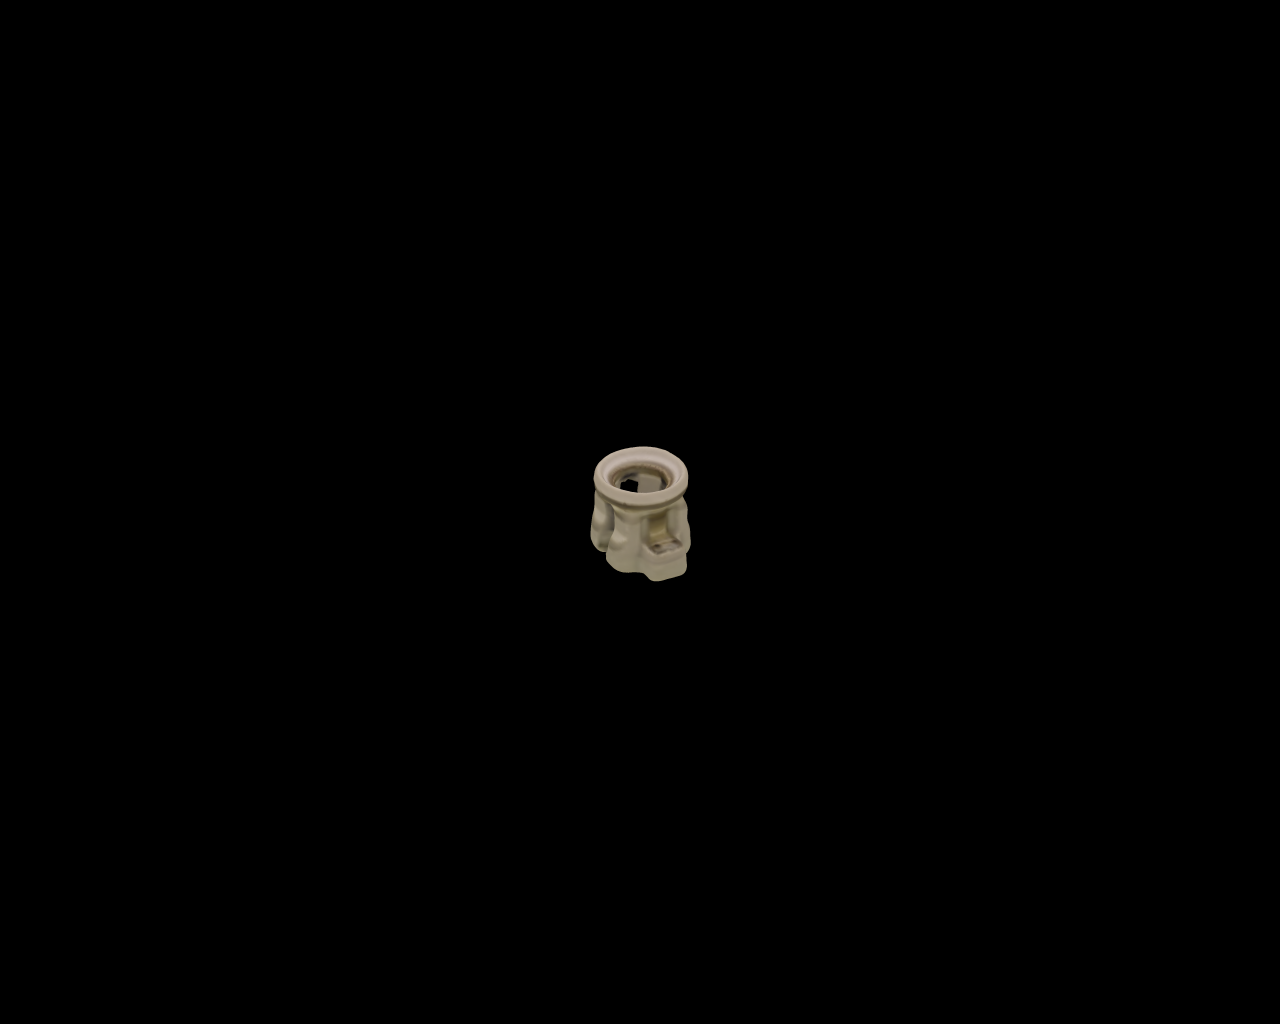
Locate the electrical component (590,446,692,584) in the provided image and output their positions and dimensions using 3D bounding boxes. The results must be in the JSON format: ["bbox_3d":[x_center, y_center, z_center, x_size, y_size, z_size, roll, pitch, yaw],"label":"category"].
[{"bbox_3d":[0.001,-0.003,0.650,0.058,0.056,0.078,-16,37,-22],"label":"electrical component"}]
